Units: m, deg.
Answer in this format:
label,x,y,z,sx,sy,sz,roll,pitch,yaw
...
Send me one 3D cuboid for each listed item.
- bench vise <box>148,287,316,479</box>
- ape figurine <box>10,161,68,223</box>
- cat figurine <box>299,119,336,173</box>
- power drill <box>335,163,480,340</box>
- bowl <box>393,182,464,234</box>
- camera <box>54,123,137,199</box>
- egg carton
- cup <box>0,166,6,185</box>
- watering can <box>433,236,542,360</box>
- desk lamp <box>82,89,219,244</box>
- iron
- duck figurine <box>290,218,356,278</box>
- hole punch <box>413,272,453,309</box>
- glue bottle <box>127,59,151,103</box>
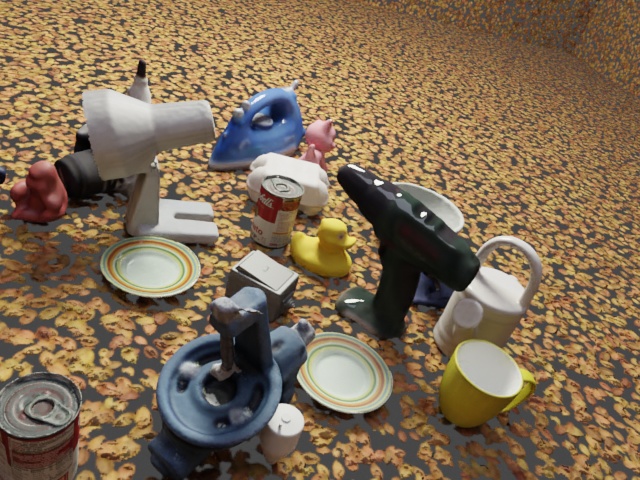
label,x,y,z,sx,sy,sz,roll,pitch,yaw
bench vise,-0.081,0.113,0.581,0.121,0.220,0.208,24,34,9
ape figurine,-0.394,-0.071,0.812,0.077,0.092,0.076,35,37,23
cat figurine,-0.007,-0.188,1.143,0.067,0.118,0.128,21,34,5
power drill,0.096,0.027,0.801,0.229,0.208,0.076,30,35,17
bowl,0.172,-0.032,1.044,0.167,0.075,0.167,13,34,-8
camera,-0.352,-0.128,0.906,0.142,0.101,0.137,36,37,24
egg carton,-0.057,-0.101,1.037,0.150,0.069,0.107,13,34,-8
cup,-0.481,-0.065,0.759,0.118,0.095,0.091,0,38,-25
watering can,0.238,0.085,0.799,0.101,0.194,0.173,23,34,8
desk lamp,-0.239,-0.109,0.831,0.204,0.213,0.117,2,37,-23
iron,-0.122,-0.233,1.130,0.118,0.141,0.259,30,35,17
duck figurine,0.008,0.003,0.904,0.104,0.086,0.077,19,33,2
hole punch,0.196,0.049,0.923,0.101,0.091,0.108,11,34,-11
glue bottle,-0.320,-0.235,1.009,0.037,0.173,0.078,-9,42,-35
